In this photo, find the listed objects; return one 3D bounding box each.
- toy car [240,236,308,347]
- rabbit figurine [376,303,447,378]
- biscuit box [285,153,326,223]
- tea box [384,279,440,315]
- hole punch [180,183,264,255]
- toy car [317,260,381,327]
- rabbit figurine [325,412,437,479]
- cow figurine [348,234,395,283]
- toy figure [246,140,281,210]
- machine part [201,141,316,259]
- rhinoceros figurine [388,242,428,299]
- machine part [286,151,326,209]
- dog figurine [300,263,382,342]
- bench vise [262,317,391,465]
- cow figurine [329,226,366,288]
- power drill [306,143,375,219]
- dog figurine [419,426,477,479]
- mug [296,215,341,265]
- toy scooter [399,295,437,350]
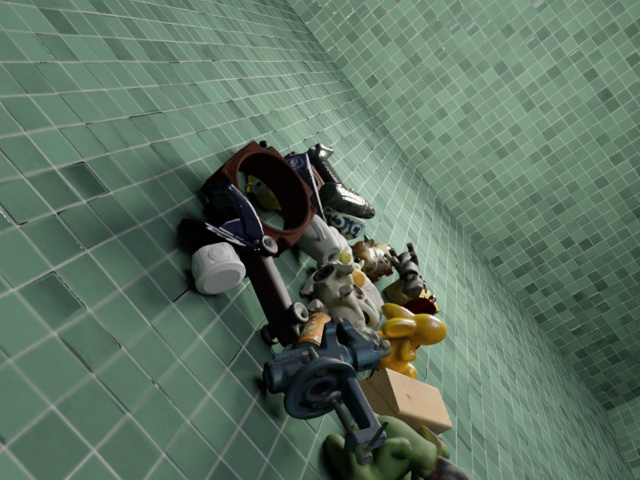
[{"bbox_3d":[-0.084,0.087,0.932,0.053,0.089,0.202,8,47,-55],"label":"toy car"},{"bbox_3d":[0.189,0.210,1.183,0.162,0.173,0.122,49,26,-20],"label":"rabbit figurine"},{"bbox_3d":[-0.036,-0.106,1.233,0.202,0.063,0.059,73,5,-51],"label":"biscuit box"},{"bbox_3d":[0.262,0.171,1.522,0.169,0.068,0.098,20,38,-52],"label":"tea box"},{"bbox_3d":[-0.155,-0.035,0.906,0.115,0.142,0.092,34,72,-30],"label":"hole punch"},{"bbox_3d":[0.065,0.117,1.229,0.201,0.056,0.073,48,22,-13],"label":"toy car"},{"bbox_3d":[0.088,0.357,0.846,0.159,0.121,0.170,50,37,1],"label":"rabbit figurine"},{"bbox_3d":[0.147,0.047,1.460,0.127,0.085,0.195,62,25,6],"label":"cow figurine"},{"bbox_3d":[-0.119,-0.148,1.228,0.089,0.082,0.180,32,28,-39],"label":"toy figure"},{"bbox_3d":[-0.114,-0.078,1.054,0.201,0.087,0.201,48,39,-12],"label":"machine part"},{"bbox_3d":[0.229,0.082,1.397,0.190,0.073,0.112,-87,159,-66],"label":"rhinoceros figurine"},{"bbox_3d":[-0.039,-0.155,1.430,0.179,0.056,0.179,41,26,-25],"label":"machine part"},{"bbox_3d":[0.055,0.156,1.125,0.190,0.121,0.172,58,20,-27],"label":"dog figurine"},{"bbox_3d":[0.037,0.231,0.825,0.223,0.128,0.241,2,32,-29],"label":"bench vise"},{"bbox_3d":[0.052,0.041,1.308,0.167,0.068,0.098,53,16,-3],"label":"cow figurine"},{"bbox_3d":[0.045,-0.146,1.408,0.232,0.086,0.207,5,56,-61],"label":"power drill"},{"bbox_3d":[0.223,0.455,0.982,0.219,0.108,0.191,50,24,4],"label":"dog figurine"},{"bbox_3d":[-0.002,-0.004,1.179,0.107,0.081,0.109,45,-25,33],"label":"mug"},{"bbox_3d":[0.237,0.201,1.340,0.075,0.135,0.184,46,24,-17],"label":"toy scooter"}]
